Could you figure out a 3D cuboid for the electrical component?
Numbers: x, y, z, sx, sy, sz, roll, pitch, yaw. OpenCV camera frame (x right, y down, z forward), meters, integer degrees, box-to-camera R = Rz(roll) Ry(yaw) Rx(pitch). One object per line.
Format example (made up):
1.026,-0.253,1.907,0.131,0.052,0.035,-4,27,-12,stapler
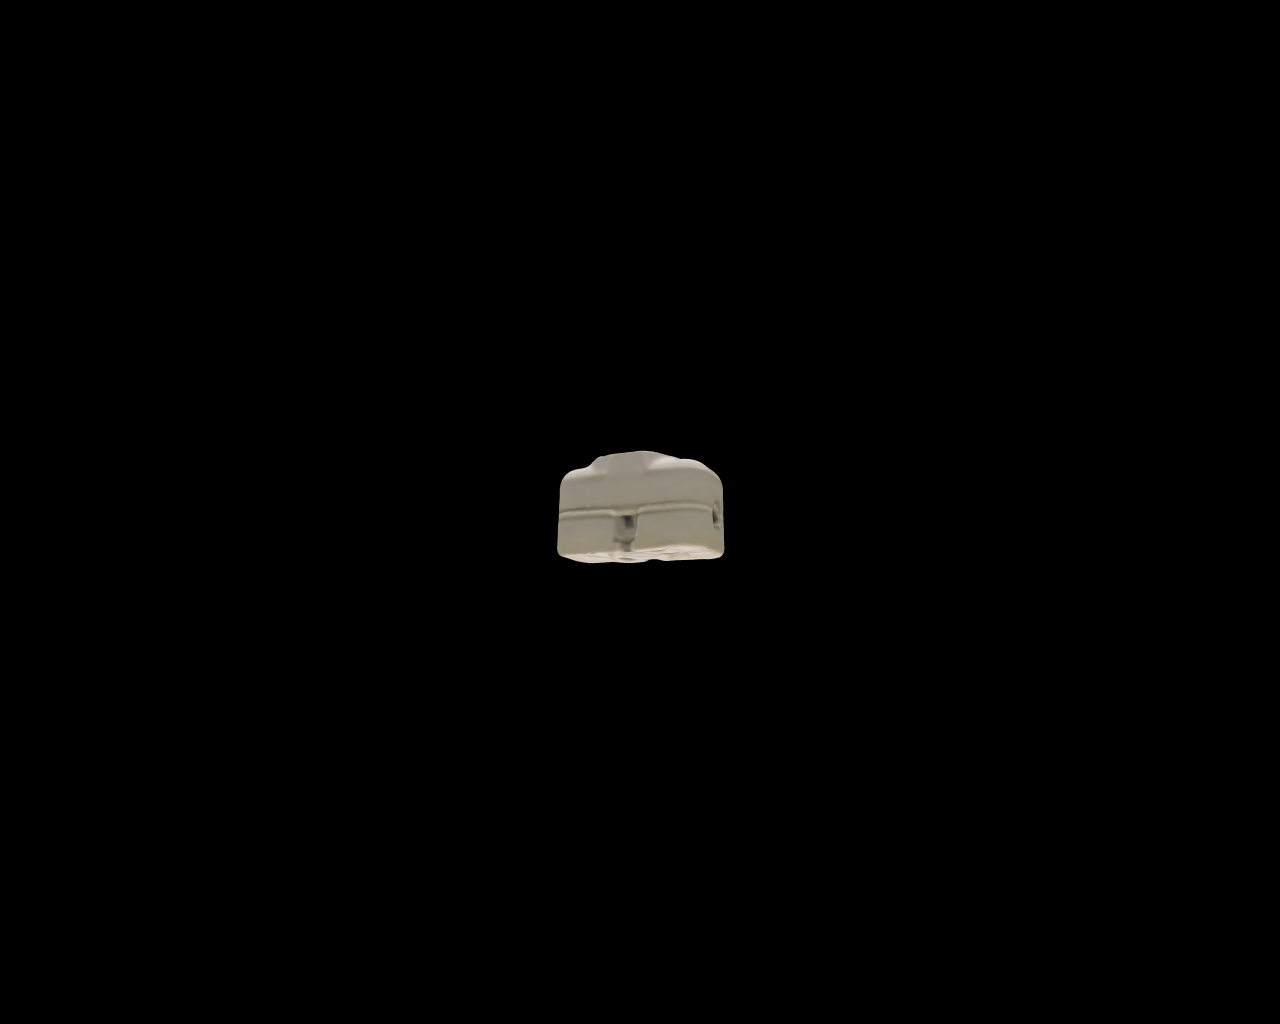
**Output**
0.001,-0.003,0.650,0.095,0.059,0.053,-4,-11,20,electrical component
